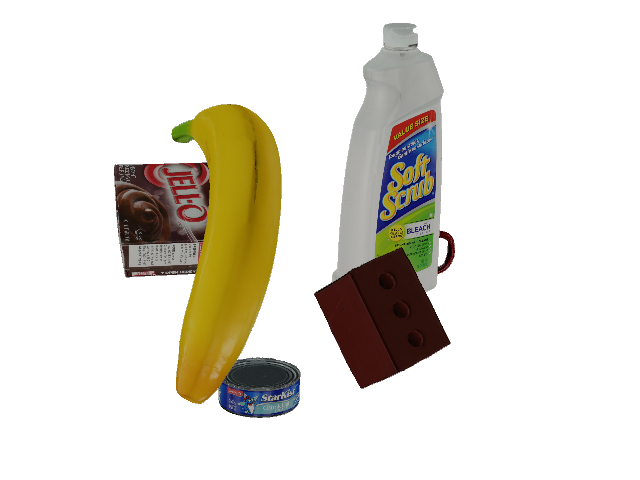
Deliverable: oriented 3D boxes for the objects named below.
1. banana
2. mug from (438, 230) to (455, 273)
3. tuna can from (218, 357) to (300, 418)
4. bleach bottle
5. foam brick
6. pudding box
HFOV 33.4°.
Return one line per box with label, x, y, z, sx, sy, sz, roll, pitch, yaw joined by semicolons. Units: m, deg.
banana;-0.047;-0.011;0.542;0.037;0.198;0.070;22;-52;-26
mug;0.097;0.012;1.230;0.117;0.081;0.093;3;25;-5
tuna can;-0.064;0.152;1.104;0.086;0.034;0.086;1;14;-1
bleach bottle;0.063;-0.071;0.982;0.102;0.251;0.068;-11;24;-26
foam brick;0.043;0.055;0.743;0.052;0.078;0.051;-23;-6;-37
pudding box;-0.118;-0.019;0.861;0.090;0.039;0.113;-3;40;-12
